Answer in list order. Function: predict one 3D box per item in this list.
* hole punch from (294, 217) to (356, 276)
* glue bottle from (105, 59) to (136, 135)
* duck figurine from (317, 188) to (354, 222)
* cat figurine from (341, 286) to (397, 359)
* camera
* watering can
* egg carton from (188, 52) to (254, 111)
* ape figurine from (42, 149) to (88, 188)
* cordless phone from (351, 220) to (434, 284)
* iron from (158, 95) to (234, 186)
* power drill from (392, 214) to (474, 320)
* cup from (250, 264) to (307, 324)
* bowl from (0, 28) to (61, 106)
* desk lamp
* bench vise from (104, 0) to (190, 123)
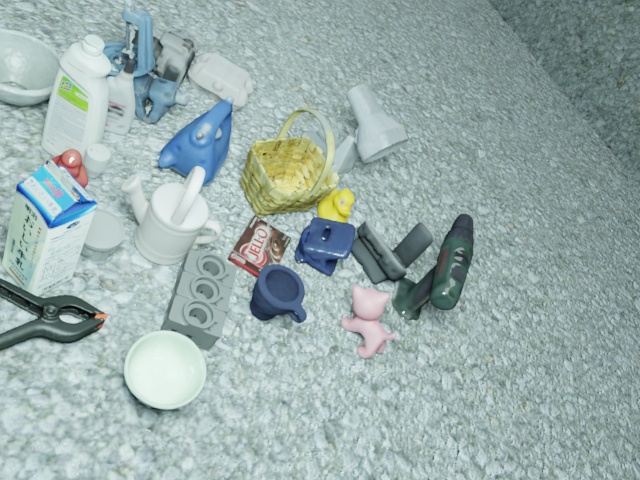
[{"bbox_3d":[0.011,0.004,1.189,0.101,0.091,0.108,29,44,-13],"label":"hole punch"},{"bbox_3d":[-0.377,-0.273,1.077,0.078,0.173,0.037,12,50,-28],"label":"glue bottle"},{"bbox_3d":[0.044,-0.082,1.288,0.078,0.086,0.104,13,49,-27],"label":"duck figurine"},{"bbox_3d":[0.101,0.150,1.114,0.067,0.117,0.127,-17,67,-43],"label":"cat figurine"},{"bbox_3d":[-0.350,-0.424,1.275,0.137,0.100,0.143,25,45,-17],"label":"camera"},{"bbox_3d":[-0.248,-0.050,0.970,0.173,0.193,0.101,8,52,-31],"label":"watering can"},{"bbox_3d":[-0.231,-0.372,1.341,0.150,0.069,0.107,29,44,-13],"label":"egg carton"},{"bbox_3d":[-0.429,-0.119,0.971,0.078,0.092,0.076,29,44,-13],"label":"ape figurine"},{"bbox_3d":[0.161,-0.003,1.233,0.094,0.184,0.147,-27,73,-45],"label":"cordless phone"},{"bbox_3d":[-0.224,-0.228,1.173,0.119,0.141,0.258,31,43,-11],"label":"iron"},{"bbox_3d":[0.244,0.071,1.215,0.076,0.208,0.230,30,43,-11],"label":"power drill"},{"bbox_3d":[-0.077,0.114,1.031,0.117,0.094,0.092,50,43,10],"label":"cup"},{"bbox_3d":[-0.555,-0.301,1.043,0.168,0.074,0.167,20,46,-22],"label":"bowl"},{"bbox_3d":[0.086,-0.250,1.363,0.118,0.213,0.203,-24,71,-45],"label":"desk lamp"},{"bbox_3d":[-0.347,-0.356,1.133,0.208,0.219,0.121,16,48,-25],"label":"bench vise"}]
